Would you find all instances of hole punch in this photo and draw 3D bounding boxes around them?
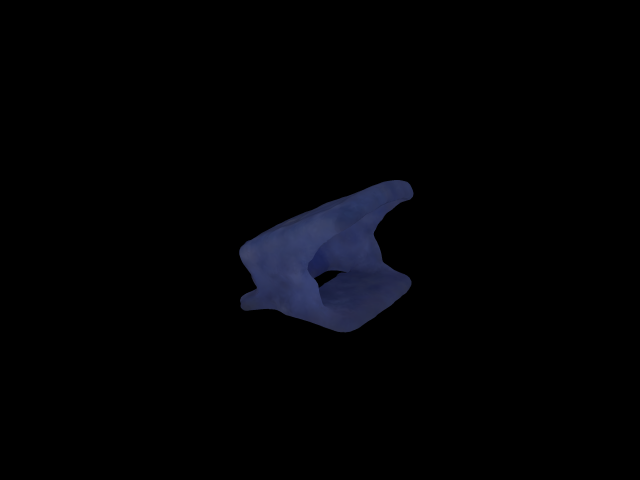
[{"bbox_3d":[0.004,0.001,0.400,0.100,0.091,0.109,12,23,31],"label":"hole punch"}]
